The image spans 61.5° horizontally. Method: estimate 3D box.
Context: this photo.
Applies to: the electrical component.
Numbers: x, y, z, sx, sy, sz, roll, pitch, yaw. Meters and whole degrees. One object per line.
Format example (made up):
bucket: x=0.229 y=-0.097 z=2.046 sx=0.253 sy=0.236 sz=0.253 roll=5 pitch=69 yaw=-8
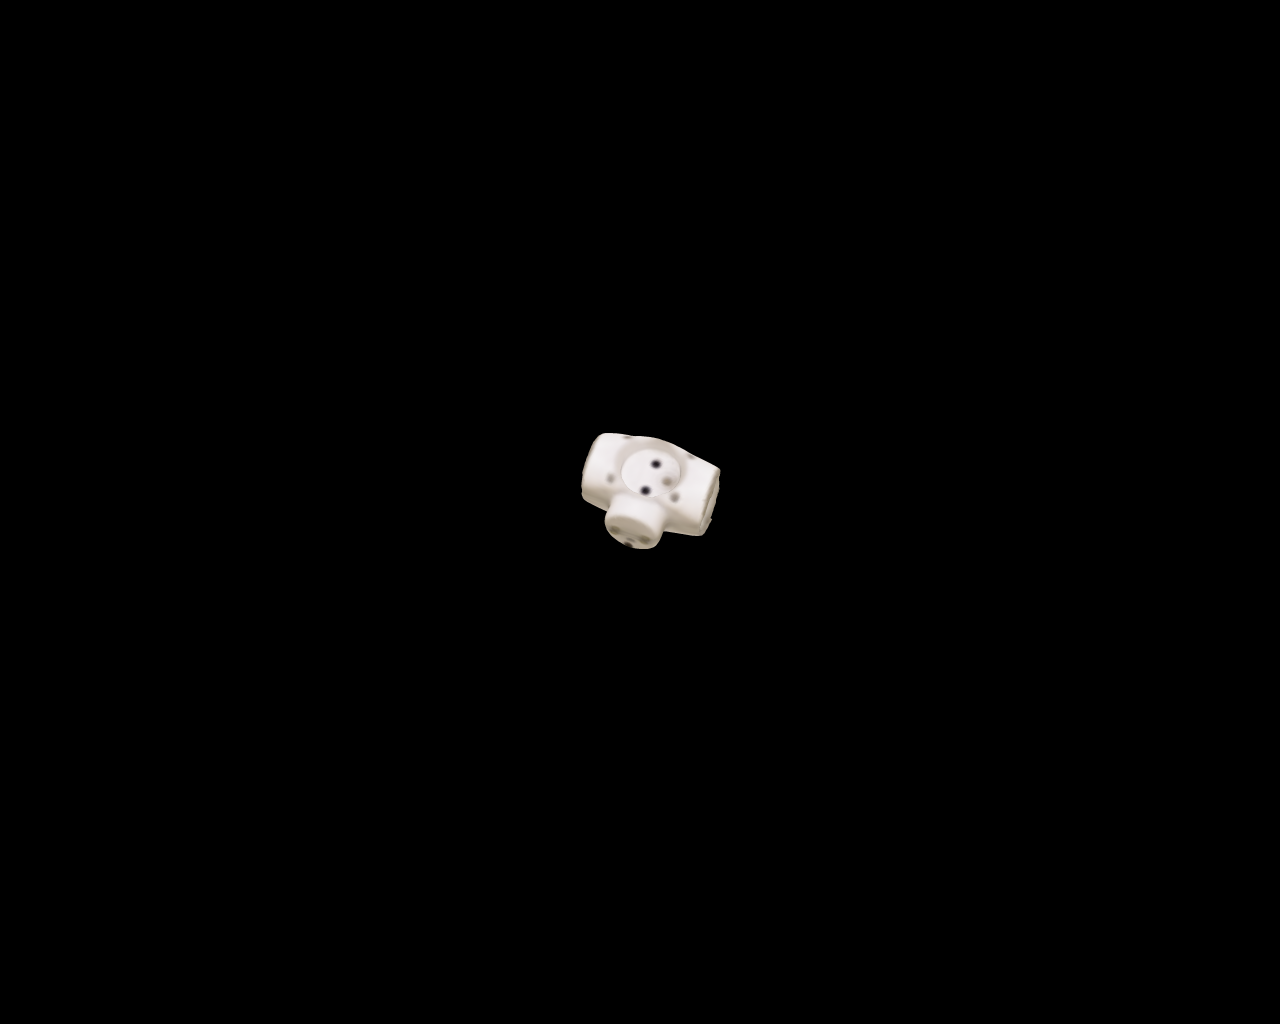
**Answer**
electrical component: x=0.001 y=-0.003 z=0.650 sx=0.077 sy=0.079 sz=0.044 roll=18 pitch=-28 yaw=10
